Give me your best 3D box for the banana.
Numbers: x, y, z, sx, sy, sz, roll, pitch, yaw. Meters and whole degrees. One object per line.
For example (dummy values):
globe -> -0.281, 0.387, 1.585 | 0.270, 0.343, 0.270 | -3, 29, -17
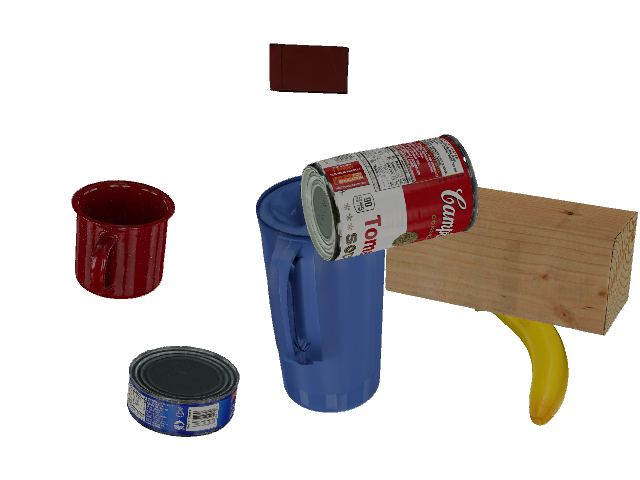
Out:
banana -> 0.226, 0.120, 1.138 | 0.069, 0.037, 0.198 | -25, 34, 3

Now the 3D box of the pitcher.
pitcher -> 0.002, 0.065, 1.125 | 0.149, 0.243, 0.145 | -14, 32, -17

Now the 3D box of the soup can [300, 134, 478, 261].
soup can -> 0.045, -0.029, 0.715 | 0.102, 0.068, 0.069 | -13, 4, -17

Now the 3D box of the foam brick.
foam brick -> -0.013, -0.187, 1.162 | 0.078, 0.051, 0.053 | 0, 11, -16

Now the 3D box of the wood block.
wood block -> 0.171, 0.010, 0.975 | 0.206, 0.090, 0.090 | 11, 22, 26

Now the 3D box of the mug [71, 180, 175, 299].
mug -> -0.186, 0.006, 0.977 | 0.093, 0.081, 0.117 | 10, 28, 1

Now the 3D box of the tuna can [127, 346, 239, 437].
tuna can -> -0.107, 0.117, 0.833 | 0.086, 0.034, 0.086 | 7, 22, -3
